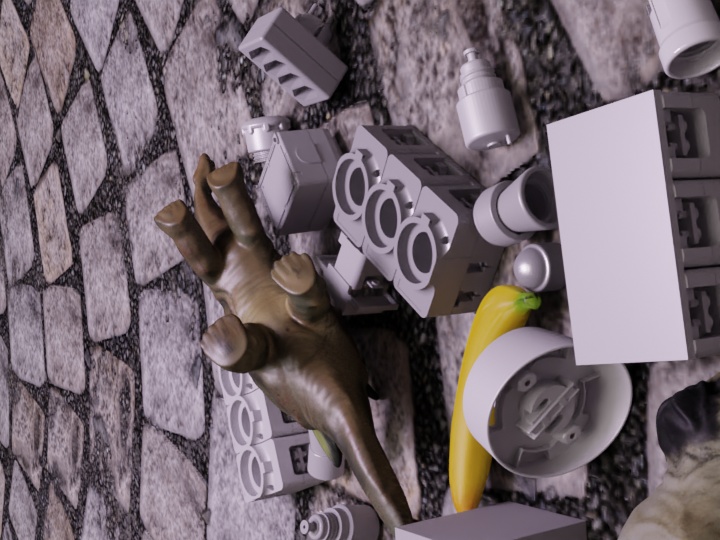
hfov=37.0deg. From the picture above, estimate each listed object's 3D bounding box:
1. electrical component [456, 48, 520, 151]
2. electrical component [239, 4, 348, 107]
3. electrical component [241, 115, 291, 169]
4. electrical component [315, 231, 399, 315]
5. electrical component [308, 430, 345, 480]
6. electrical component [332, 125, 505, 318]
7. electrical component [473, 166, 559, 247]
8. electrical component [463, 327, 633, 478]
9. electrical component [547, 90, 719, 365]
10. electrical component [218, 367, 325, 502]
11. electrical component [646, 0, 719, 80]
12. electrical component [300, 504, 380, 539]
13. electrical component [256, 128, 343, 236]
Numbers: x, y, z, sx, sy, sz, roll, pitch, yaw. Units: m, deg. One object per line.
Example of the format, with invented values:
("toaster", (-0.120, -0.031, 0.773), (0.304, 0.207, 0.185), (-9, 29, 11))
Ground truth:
("electrical component", (0.089, -0.122, 0.777), (0.040, 0.040, 0.078), (-30, 68, 55))
("electrical component", (-0.050, -0.204, 0.965), (0.047, 0.083, 0.075), (-3, 53, 58))
("electrical component", (-0.089, -0.119, 1.055), (0.048, 0.048, 0.062), (1, 101, 58))
("electrical component", (0.000, 0.000, 0.931), (0.081, 0.042, 0.063), (49, 131, 43))
("electrical component", (-0.030, 0.161, 0.998), (0.044, 0.044, 0.065), (37, 129, 50))
("electrical component", (0.042, -0.041, 0.841), (0.150, 0.062, 0.089), (48, 132, 44))
("electrical component", (0.111, -0.043, 0.748), (0.055, 0.045, 0.045), (-24, 73, 56))
("electrical component", (0.120, 0.086, 0.704), (0.064, 0.099, 0.099), (30, 118, 60))
("electrical component", (0.172, -0.022, 0.638), (0.089, 0.062, 0.150), (-12, 84, 58))
("electrical component", (-0.092, 0.148, 1.074), (0.089, 0.062, 0.150), (-34, 65, 54))
("electrical component", (0.189, -0.140, 0.621), (0.040, 0.040, 0.046), (-44, 51, 50))
("electrical component", (-0.019, 0.229, 0.960), (0.040, 0.078, 0.040), (-16, 69, 48))
("electrical component", (-0.052, -0.077, 0.992), (0.061, 0.061, 0.096), (67, 151, 27))
